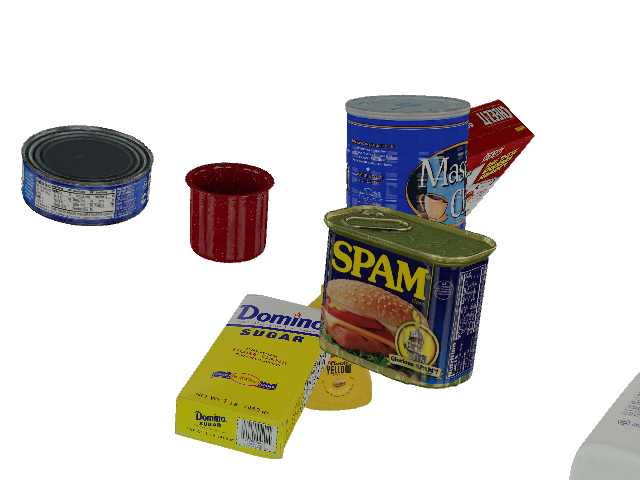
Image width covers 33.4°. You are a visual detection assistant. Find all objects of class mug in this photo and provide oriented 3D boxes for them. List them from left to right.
[{"bbox_3d":[-0.095,-0.033,1.142,0.093,0.081,0.117,7,26,6],"label":"mug"}]

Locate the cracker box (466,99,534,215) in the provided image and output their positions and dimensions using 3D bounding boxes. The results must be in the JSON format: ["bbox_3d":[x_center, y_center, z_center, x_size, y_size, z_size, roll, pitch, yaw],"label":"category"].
[{"bbox_3d":[0.126,-0.057,1.235,0.163,0.072,0.214,-22,-25,-46],"label":"cracker box"}]

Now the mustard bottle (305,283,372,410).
[{"bbox_3d":[0.021,0.131,1.428,0.096,0.192,0.058,-2,18,-6],"label":"mustard bottle"}]

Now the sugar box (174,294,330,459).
[{"bbox_3d":[-0.051,0.112,0.926,0.093,0.048,0.176,13,32,10],"label":"sugar box"}]

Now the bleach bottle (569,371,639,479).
[{"bbox_3d":[0.241,0.101,0.640,0.103,0.068,0.250,18,29,31],"label":"bleach bottle"}]

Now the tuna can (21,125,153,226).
[{"bbox_3d":[-0.156,-0.044,0.713,0.086,0.034,0.086,8,29,-4],"label":"tuna can"}]

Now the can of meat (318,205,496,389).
[{"bbox_3d":[0.048,0.033,0.634,0.102,0.084,0.057,18,22,36],"label":"can of meat"}]

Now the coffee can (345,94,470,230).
[{"bbox_3d":[0.072,-0.046,0.893,0.103,0.140,0.103,0,15,0],"label":"coffee can"}]
